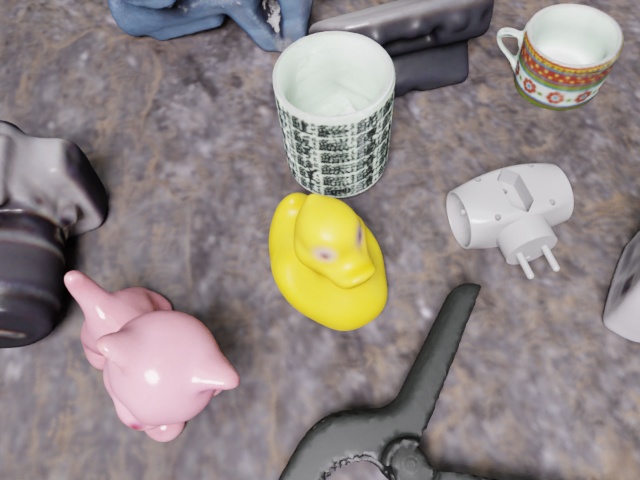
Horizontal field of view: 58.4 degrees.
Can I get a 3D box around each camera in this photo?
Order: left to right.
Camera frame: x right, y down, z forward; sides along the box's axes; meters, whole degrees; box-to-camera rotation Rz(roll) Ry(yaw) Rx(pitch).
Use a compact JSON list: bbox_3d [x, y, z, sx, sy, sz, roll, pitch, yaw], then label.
[{"bbox_3d":[-0.228,-0.001,0.382,0.143,0.101,0.136,-10,61,-3],"label":"camera"}]

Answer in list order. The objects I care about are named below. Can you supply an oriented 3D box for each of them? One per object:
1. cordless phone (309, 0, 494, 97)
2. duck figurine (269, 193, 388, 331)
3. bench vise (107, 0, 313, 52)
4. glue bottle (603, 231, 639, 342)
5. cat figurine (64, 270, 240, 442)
[{"bbox_3d":[0.064,-0.204,0.435,0.147,0.185,0.094,-19,61,-8],"label":"cordless phone"},{"bbox_3d":[0.003,0.001,0.379,0.077,0.086,0.104,-29,63,-13],"label":"duck figurine"},{"bbox_3d":[-0.088,-0.261,0.454,0.207,0.220,0.121,-14,61,-5],"label":"bench vise"},{"bbox_3d":[0.215,-0.004,0.323,0.037,0.173,0.078,25,65,16],"label":"glue bottle"},{"bbox_3d":[-0.102,0.063,0.331,0.127,0.118,0.067,39,69,21],"label":"cat figurine"}]
